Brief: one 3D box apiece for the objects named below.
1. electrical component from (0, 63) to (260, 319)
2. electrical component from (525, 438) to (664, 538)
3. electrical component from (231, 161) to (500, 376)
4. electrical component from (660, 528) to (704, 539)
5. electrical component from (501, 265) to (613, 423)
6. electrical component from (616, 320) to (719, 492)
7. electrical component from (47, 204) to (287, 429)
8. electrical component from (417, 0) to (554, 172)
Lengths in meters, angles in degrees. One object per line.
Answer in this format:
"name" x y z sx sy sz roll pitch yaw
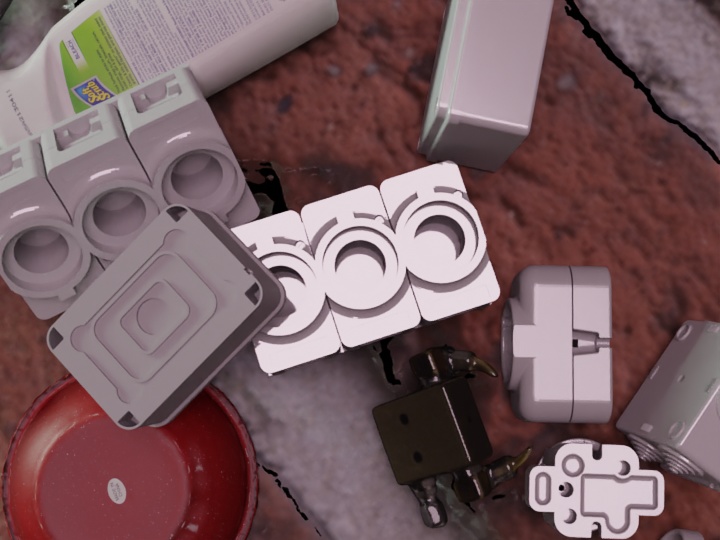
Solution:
"electrical component" -0.148 -0.045 0.646 0.150 0.061 0.089 -26 128 -4
"electrical component" 0.137 0.131 0.650 0.078 0.057 0.058 2 83 0
"electrical component" 0.000 0.000 0.664 0.150 0.061 0.089 -18 83 -3
"electrical component" 0.209 0.187 0.651 0.055 0.048 0.066 26 83 -5
"electrical component" 0.120 0.046 0.663 0.059 0.053 0.095 1 83 0
"electrical component" 0.207 0.077 0.638 0.048 0.100 0.099 37 84 -9
"electrical component" -0.106 0.026 0.604 0.113 0.057 0.078 -45 80 5
"electrical component" 0.077 -0.125 0.657 0.056 0.108 0.108 12 83 -2
